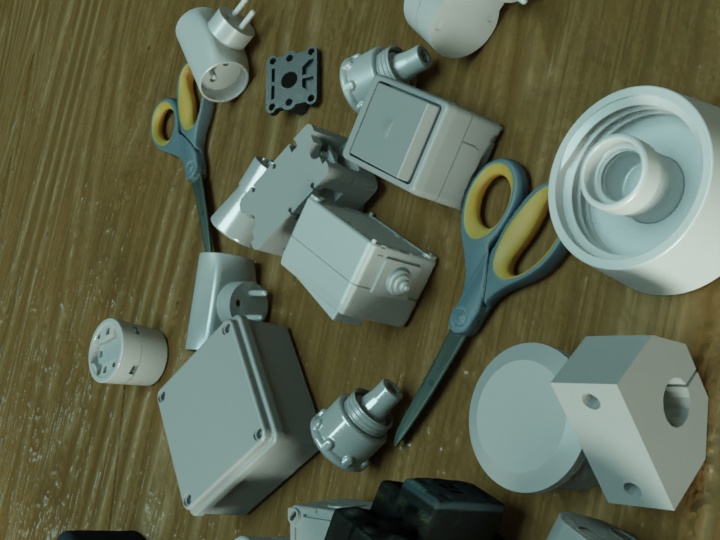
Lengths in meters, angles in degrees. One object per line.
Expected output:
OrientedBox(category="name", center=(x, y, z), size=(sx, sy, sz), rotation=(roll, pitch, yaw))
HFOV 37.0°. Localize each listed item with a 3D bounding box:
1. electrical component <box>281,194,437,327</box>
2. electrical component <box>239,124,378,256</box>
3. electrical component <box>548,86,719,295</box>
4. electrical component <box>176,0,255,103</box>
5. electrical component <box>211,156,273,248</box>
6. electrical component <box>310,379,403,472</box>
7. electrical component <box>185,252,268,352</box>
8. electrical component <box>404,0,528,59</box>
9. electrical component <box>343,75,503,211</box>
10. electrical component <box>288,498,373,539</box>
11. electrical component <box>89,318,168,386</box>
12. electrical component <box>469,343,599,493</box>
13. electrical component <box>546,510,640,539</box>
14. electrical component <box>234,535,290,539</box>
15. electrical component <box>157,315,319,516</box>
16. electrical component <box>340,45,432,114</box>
OrientedBox(category="electrical component", center=(0.000, 0.000, 0.718), size=(0.096, 0.062, 0.061), rotation=(38, 107, 46))
OrientedBox(category="electrical component", center=(-0.035, -0.053, 0.776), size=(0.089, 0.056, 0.050), rotation=(-44, 50, 30))
OrientedBox(category="electrical component", center=(0.150, -0.045, 0.568), size=(0.108, 0.060, 0.108), rotation=(-16, 68, 44))
OrientedBox(category="electrical component", center=(-0.116, -0.196, 0.915), size=(0.079, 0.043, 0.077), rotation=(-46, 50, 25))
OrientedBox(category="electrical component", center=(-0.082, -0.055, 0.841), size=(0.065, 0.044, 0.044), rotation=(-57, 45, 13))
OrientedBox(category="electrical component", center=(0.002, 0.098, 0.704), size=(0.062, 0.048, 0.048), rotation=(-47, 48, 19))
OrientedBox(category="electrical component", center=(-0.098, 0.027, 0.832), size=(0.079, 0.043, 0.077), rotation=(-1, 78, 47))
OrientedBox(category="electrical component", center=(0.090, -0.194, 0.682), size=(0.138, 0.052, 0.073), rotation=(-56, 46, 21))
OrientedBox(category="electrical component", center=(0.033, -0.087, 0.708), size=(0.096, 0.061, 0.061), rotation=(33, 103, 47))
OrientedBox(category="electrical component", center=(-0.003, 0.194, 0.672), size=(0.062, 0.061, 0.096), rotation=(-5, 83, 46))
OrientedBox(category="electrical component", center=(-0.199, 0.072, 0.926), size=(0.055, 0.047, 0.055), rotation=(-16, 68, 44))
OrientedBox(category="electrical component", center=(0.104, 0.082, 0.590), size=(0.080, 0.051, 0.080), rotation=(-16, 68, 44))
OrientedBox(category="electrical component", center=(0.121, 0.159, 0.530), size=(0.080, 0.080, 0.051), rotation=(31, 97, 47))
OrientedBox(category="electrical component", center=(-0.055, 0.228, 0.715), size=(0.053, 0.059, 0.095), rotation=(-46, 49, 29))
OrientedBox(category="electrical component", center=(-0.090, 0.108, 0.790), size=(0.109, 0.056, 0.108), rotation=(-45, 50, 30))
OrientedBox(category="electrical component", center=(0.020, -0.136, 0.750), size=(0.062, 0.048, 0.048), rotation=(-22, 63, 34))
